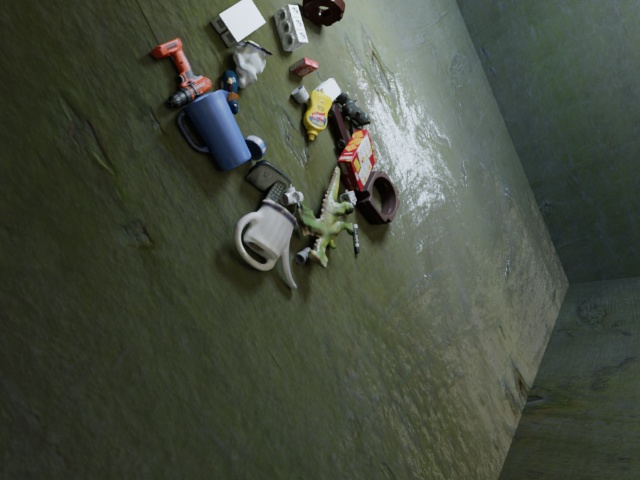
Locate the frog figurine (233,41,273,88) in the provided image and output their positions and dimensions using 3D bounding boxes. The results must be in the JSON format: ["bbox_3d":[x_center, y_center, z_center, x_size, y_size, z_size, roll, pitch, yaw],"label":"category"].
[{"bbox_3d":[-0.256,-0.612,1.815,0.123,0.158,0.137,27,8,19],"label":"frog figurine"}]

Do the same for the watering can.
[{"bbox_3d":[-0.150,0.010,1.730,0.104,0.227,0.342,8,-26,43],"label":"watering can"}]

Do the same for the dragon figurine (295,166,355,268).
[{"bbox_3d":[0.006,-0.096,1.905,0.121,0.415,0.242,-17,-18,39],"label":"dragon figurine"}]
